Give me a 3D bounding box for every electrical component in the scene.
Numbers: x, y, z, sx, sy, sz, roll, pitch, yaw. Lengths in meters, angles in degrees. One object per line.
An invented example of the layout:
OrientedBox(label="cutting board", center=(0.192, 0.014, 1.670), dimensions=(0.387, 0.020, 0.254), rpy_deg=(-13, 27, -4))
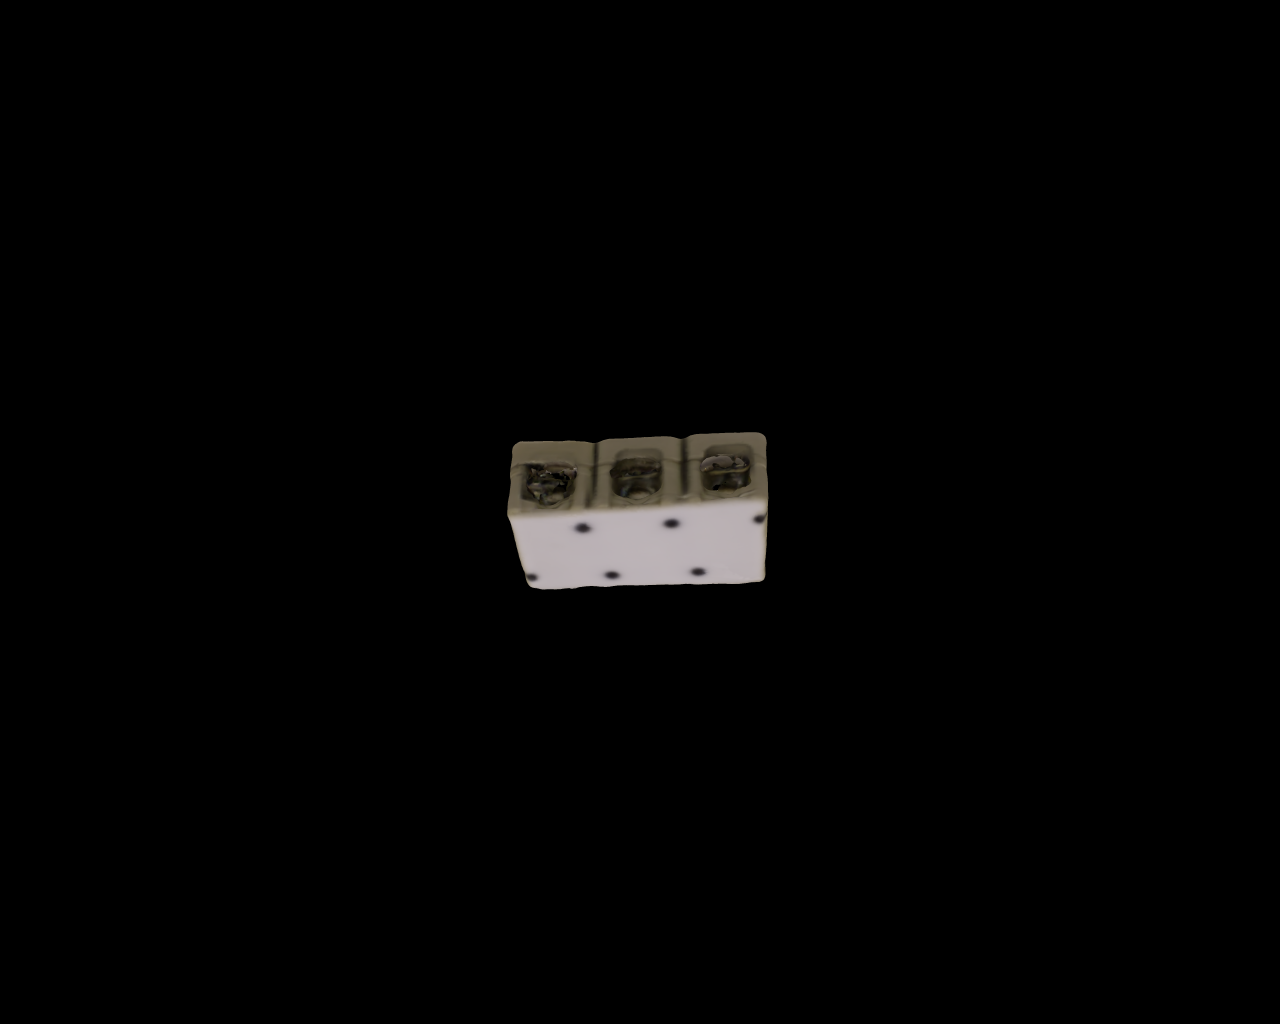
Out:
OrientedBox(label="electrical component", center=(0.001, -0.003, 0.650), dimensions=(0.150, 0.062, 0.089), rpy_deg=(-2, -35, 2))
